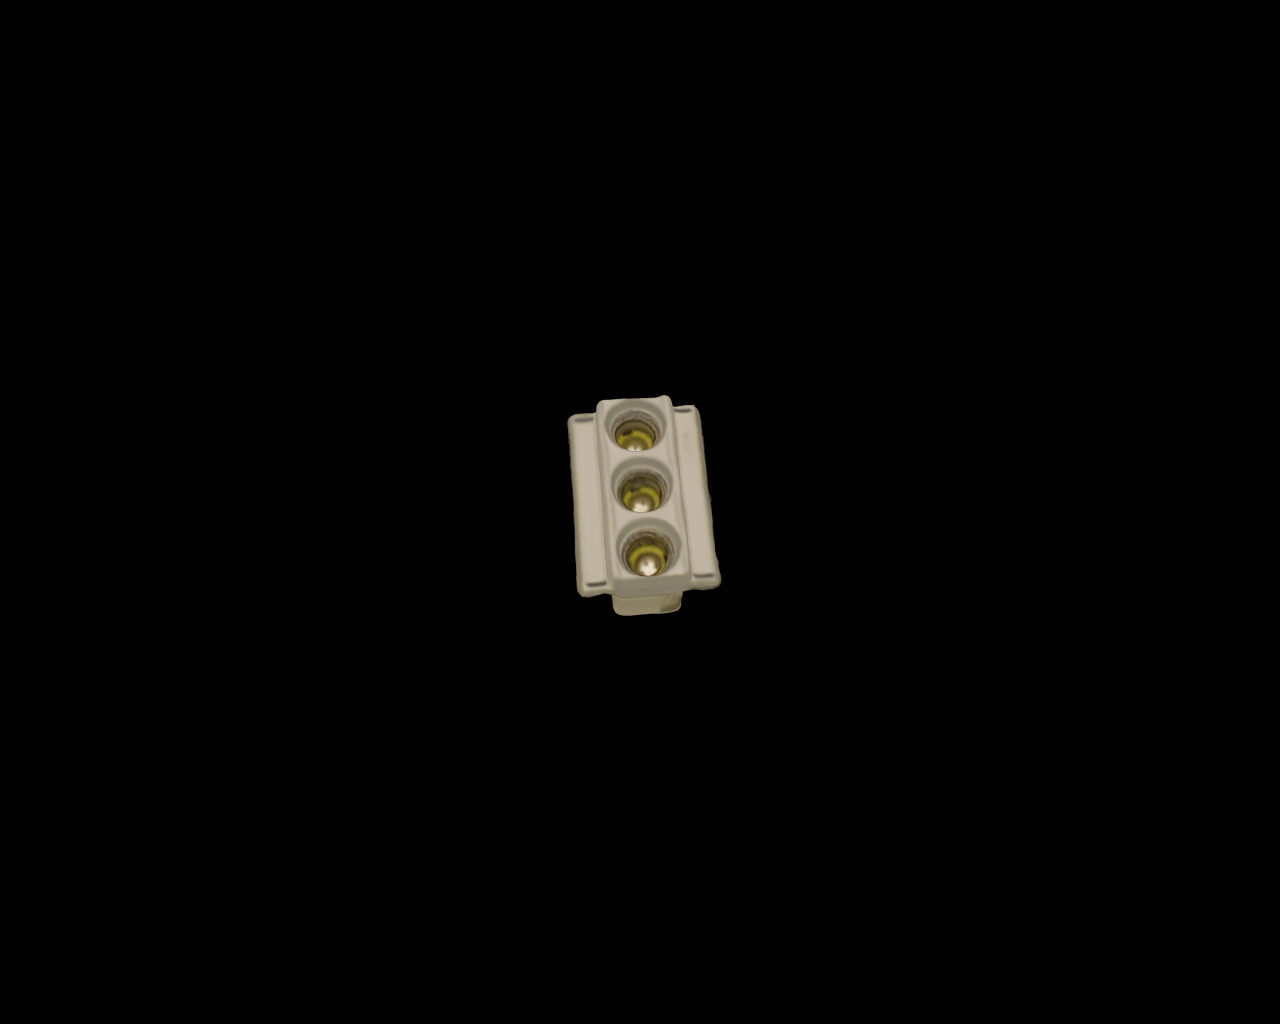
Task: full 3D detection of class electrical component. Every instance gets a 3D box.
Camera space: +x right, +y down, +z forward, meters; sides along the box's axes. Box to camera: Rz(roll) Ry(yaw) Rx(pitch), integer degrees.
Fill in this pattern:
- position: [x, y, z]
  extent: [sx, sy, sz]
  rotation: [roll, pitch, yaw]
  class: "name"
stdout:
- position: [0.001, -0.003, 0.650]
  extent: [0.079, 0.121, 0.063]
  rotation: [-4, -28, -2]
  class: "electrical component"
